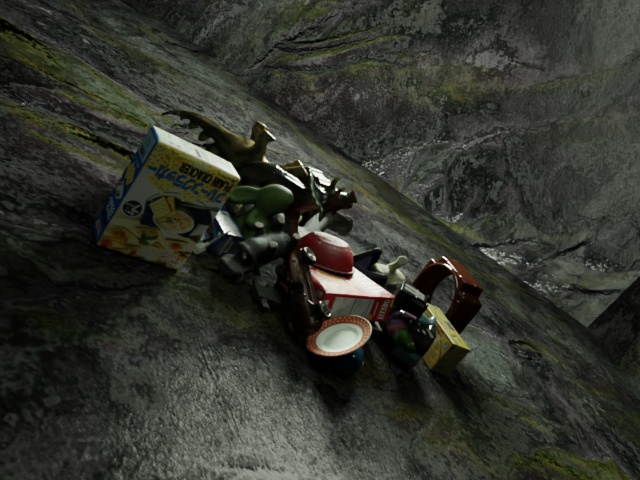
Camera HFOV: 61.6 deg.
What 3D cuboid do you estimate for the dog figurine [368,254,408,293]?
[{"bbox_3d":[0.172,0.113,1.549,0.172,0.121,0.190,15,-15,7],"label":"dog figurine"}]

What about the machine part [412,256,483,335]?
[{"bbox_3d":[0.345,0.164,1.520,0.087,0.201,0.201,24,22,-29],"label":"machine part"}]

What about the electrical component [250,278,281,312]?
[{"bbox_3d":[-0.108,0.115,1.085,0.063,0.021,0.094,25,21,-34],"label":"electrical component"}]

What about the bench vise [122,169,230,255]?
[{"bbox_3d":[-0.290,-0.081,1.094,0.240,0.129,0.223,59,9,1],"label":"bench vise"}]

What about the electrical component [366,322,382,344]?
[{"bbox_3d":[0.094,0.196,1.222,0.078,0.045,0.102,21,23,-33],"label":"electrical component"}]

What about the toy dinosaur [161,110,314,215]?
[{"bbox_3d":[-0.197,-0.217,1.444,0.471,0.198,0.105,43,6,-16],"label":"toy dinosaur"}]

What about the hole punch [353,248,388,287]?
[{"bbox_3d":[0.113,0.088,1.396,0.142,0.116,0.092,100,-25,-71],"label":"hole punch"}]

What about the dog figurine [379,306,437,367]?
[{"bbox_3d":[0.163,0.185,1.295,0.219,0.108,0.191,34,20,3],"label":"dog figurine"}]

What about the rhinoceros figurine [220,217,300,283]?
[{"bbox_3d":[-0.127,0.022,1.119,0.073,0.112,0.190,48,40,15],"label":"rhinoceros figurine"}]

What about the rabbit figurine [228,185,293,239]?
[{"bbox_3d":[-0.134,-0.064,1.240,0.159,0.170,0.121,42,18,11],"label":"rabbit figurine"}]

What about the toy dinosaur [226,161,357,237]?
[{"bbox_3d":[-0.116,-0.127,1.314,0.405,0.192,0.131,22,41,7],"label":"toy dinosaur"}]

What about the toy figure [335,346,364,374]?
[{"bbox_3d":[0.060,0.217,1.087,0.154,0.058,0.064,-66,138,-76],"label":"toy figure"}]

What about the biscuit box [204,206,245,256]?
[{"bbox_3d":[-0.240,-0.047,1.177,0.059,0.062,0.203,17,26,-45],"label":"biscuit box"}]

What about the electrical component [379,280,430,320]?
[{"bbox_3d":[0.194,0.129,1.254,0.119,0.047,0.075,35,19,8],"label":"electrical component"}]

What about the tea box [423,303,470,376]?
[{"bbox_3d":[0.297,0.252,1.385,0.068,0.098,0.170,24,23,-33],"label":"tea box"}]

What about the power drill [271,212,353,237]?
[{"bbox_3d":[-0.003,-0.004,1.413,0.232,0.085,0.207,36,50,20],"label":"power drill"}]

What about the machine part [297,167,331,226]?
[{"bbox_3d":[-0.043,-0.127,1.581,0.056,0.179,0.179,14,29,-44],"label":"machine part"}]

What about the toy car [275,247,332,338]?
[{"bbox_3d":[-0.040,0.099,1.077,0.053,0.089,0.202,31,33,-45],"label":"toy car"}]
